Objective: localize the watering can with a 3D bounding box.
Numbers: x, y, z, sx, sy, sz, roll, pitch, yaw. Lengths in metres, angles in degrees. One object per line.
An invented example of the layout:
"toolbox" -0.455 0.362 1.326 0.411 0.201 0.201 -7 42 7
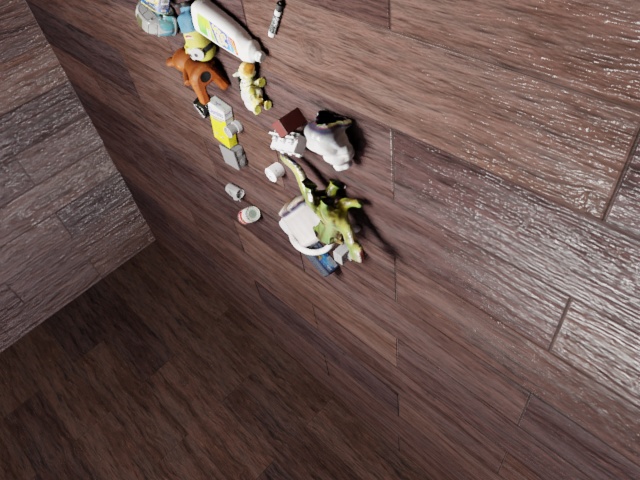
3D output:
"watering can" -0.017 -0.061 1.757 0.223 0.106 0.343 54 141 -7

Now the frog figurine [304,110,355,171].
"frog figurine" 0.026 -0.250 1.379 0.138 0.125 0.156 13 128 24

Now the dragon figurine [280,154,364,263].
"dragon figurine" 0.005 -0.081 1.601 0.416 0.123 0.237 43 143 31
